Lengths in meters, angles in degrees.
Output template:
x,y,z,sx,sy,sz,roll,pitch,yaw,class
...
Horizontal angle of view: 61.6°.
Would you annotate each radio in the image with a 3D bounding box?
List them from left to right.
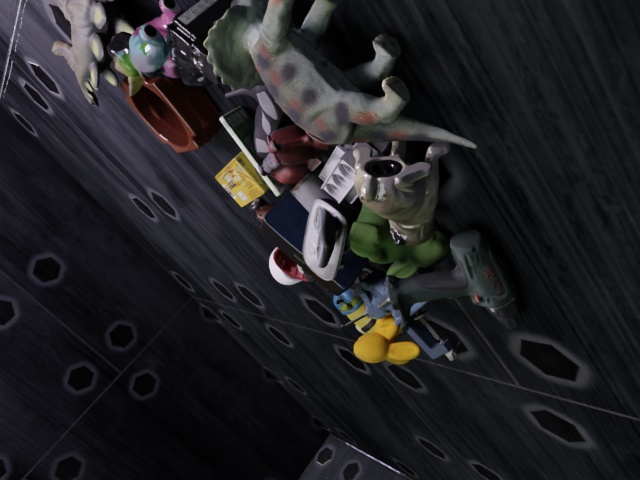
x,y,z,sx,sy,sz,roll,pitch,yaw,class
-0.002,-0.003,1.139,0.229,0.131,0.073,41,158,-1,radio

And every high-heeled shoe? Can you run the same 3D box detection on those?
x,y,z,sx,sy,sz,roll,pitch,yaw,class
-0.062,-0.215,0.963,0.145,0.086,0.248,-8,150,25,high-heeled shoe

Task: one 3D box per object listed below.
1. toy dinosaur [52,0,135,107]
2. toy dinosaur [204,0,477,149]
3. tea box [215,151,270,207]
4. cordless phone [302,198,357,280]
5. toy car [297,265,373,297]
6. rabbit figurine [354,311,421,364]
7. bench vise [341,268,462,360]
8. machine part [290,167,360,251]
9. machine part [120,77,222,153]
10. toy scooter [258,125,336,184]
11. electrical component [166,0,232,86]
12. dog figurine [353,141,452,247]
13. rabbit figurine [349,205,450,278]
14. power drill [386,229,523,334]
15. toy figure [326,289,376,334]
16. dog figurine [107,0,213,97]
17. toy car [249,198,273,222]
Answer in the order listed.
x,y,z,sx,sy,sz,roll,pitch,yaw,class
-0.434,-0.426,1.034,0.199,0.105,0.471,46,144,16,toy dinosaur
0.000,-0.207,0.715,0.405,0.131,0.192,47,140,2,toy dinosaur
-0.156,-0.140,1.167,0.098,0.068,0.170,49,156,-13,tea box
0.011,0.021,0.958,0.089,0.184,0.146,12,118,-1,cordless phone
0.044,0.079,1.248,0.202,0.056,0.073,18,151,-2,toy car
0.155,0.222,1.256,0.162,0.173,0.122,43,154,6,rabbit figurine
0.186,0.158,1.116,0.240,0.129,0.223,50,131,8,bench vise
0.023,-0.062,1.061,0.243,0.079,0.079,48,156,-15,machine part
-0.323,-0.294,1.172,0.201,0.087,0.201,6,141,55,machine part
-0.050,-0.146,0.915,0.184,0.135,0.075,-31,79,51,toy scooter
-0.153,-0.310,0.838,0.134,0.115,0.058,41,160,4,electrical component
0.117,-0.045,0.806,0.121,0.172,0.190,34,141,41,dog figurine
0.144,0.012,0.966,0.170,0.121,0.159,18,145,13,rabbit figurine
0.228,0.097,0.921,0.207,0.086,0.231,-14,126,19,power drill
0.097,0.169,1.369,0.180,0.082,0.089,49,158,-14,toy figure
-0.277,-0.320,0.963,0.191,0.108,0.219,28,156,-25,dog figurine
-0.105,-0.055,1.312,0.202,0.053,0.089,8,144,51,toy car
